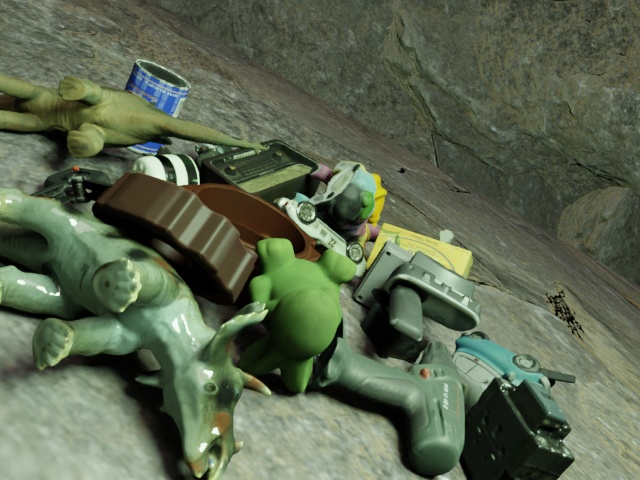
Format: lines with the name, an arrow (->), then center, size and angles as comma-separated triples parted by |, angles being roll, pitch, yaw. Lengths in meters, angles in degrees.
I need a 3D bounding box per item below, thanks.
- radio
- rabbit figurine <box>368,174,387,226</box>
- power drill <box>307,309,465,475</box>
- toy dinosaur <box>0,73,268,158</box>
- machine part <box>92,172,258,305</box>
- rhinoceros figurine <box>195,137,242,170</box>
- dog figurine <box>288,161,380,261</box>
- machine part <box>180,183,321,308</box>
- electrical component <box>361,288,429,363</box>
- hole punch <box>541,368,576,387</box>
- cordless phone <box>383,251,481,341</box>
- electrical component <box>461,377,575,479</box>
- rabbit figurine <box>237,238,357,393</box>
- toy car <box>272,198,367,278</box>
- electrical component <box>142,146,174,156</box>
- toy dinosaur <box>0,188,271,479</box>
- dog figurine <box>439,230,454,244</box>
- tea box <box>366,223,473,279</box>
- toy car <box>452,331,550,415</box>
radio -> -0.107, -0.111, 0.982 | 0.131, 0.073, 0.229 | 35, 34, 20
rabbit figurine -> 0.074, -0.068, 1.139 | 0.122, 0.162, 0.173 | 46, 40, 7
power drill -> 0.088, 0.167, 0.673 | 0.207, 0.086, 0.232 | 34, 24, -12
toy dinosaur -> -0.320, -0.185, 0.808 | 0.472, 0.105, 0.198 | 16, 14, 10
machine part -> -0.156, 0.000, 0.585 | 0.179, 0.056, 0.179 | 24, -25, 12
rhinoceros figurine -> -0.193, -0.168, 1.073 | 0.112, 0.073, 0.190 | 30, 20, -7
dog figurine -> 0.061, -0.036, 0.974 | 0.192, 0.108, 0.219 | 5, -32, 49
machine part -> -0.112, 0.002, 0.766 | 0.202, 0.087, 0.201 | 40, 21, 19
electrical component -> 0.105, 0.128, 0.826 | 0.075, 0.047, 0.119 | 16, 24, -35
hole punch -> 0.319, 0.236, 0.845 | 0.142, 0.092, 0.116 | 13, -3, -33
cordless phone -> 0.162, 0.104, 0.772 | 0.147, 0.088, 0.184 | 31, 21, -1
electrical component -> 0.225, 0.231, 0.627 | 0.058, 0.134, 0.115 | 23, 19, -21
rabbit figurine -> -0.033, 0.081, 0.587 | 0.121, 0.159, 0.170 | 23, 5, -9
toy car -> -0.002, -0.003, 0.901 | 0.201, 0.056, 0.074 | 38, -20, -26
electrical component -> -0.258, -0.123, 0.924 | 0.102, 0.045, 0.078 | 48, -3, 33
toy dinosaur -> -0.205, 0.042, 0.515 | 0.405, 0.131, 0.192 | 32, 1, 27
dog figurine -> 0.233, 0.080, 1.084 | 0.121, 0.172, 0.190 | 3, -18, 20
tea box -> 0.179, 0.045, 0.972 | 0.170, 0.098, 0.068 | 18, -11, 22
toy car -> 0.233, 0.202, 0.761 | 0.103, 0.109, 0.162 | -10, 28, -32
